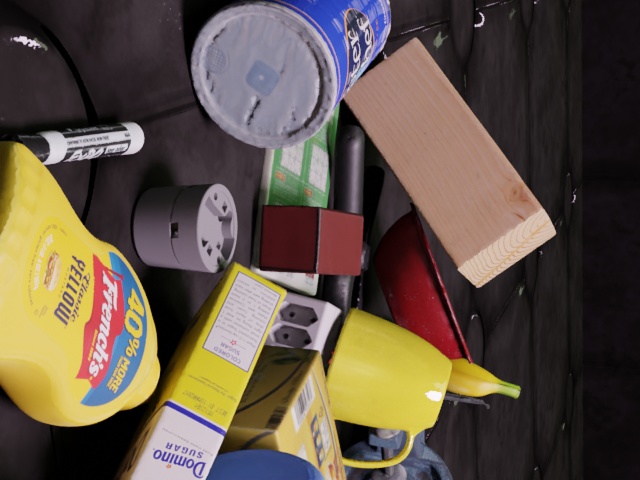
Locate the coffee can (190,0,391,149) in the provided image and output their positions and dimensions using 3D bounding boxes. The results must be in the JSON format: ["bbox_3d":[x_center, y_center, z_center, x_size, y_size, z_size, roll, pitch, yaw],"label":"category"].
[{"bbox_3d":[-0.017,-0.140,0.756,0.140,0.103,0.103,-57,143,-54],"label":"coffee can"}]

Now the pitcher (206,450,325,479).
[{"bbox_3d":[-0.028,0.264,0.704,0.149,0.145,0.243,-47,134,-65],"label":"pitcher"}]

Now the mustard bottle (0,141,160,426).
[{"bbox_3d":[-0.130,0.040,0.536,0.191,0.058,0.096,60,35,-55],"label":"mustard bottle"}]

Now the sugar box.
[{"bbox_3d":[-0.081,0.105,0.634,0.093,0.048,0.176,-53,-172,45],"label":"sugar box"}]

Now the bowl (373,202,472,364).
[{"bbox_3d":[0.091,0.049,1.005,0.162,0.055,0.162,-21,90,-85],"label":"bowl"}]

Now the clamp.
[{"bbox_3d":[0.025,0.006,0.961,0.164,0.036,0.210,57,41,-71],"label":"clamp"}]

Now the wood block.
[{"bbox_3d":[0.117,-0.071,0.982,0.206,0.091,0.090,58,9,23],"label":"wood block"}]

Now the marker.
[{"bbox_3d":[-0.133,-0.051,0.574,0.121,0.020,0.020,-24,114,-67],"label":"marker"}]

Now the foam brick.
[{"bbox_3d":[-0.005,0.001,0.835,0.078,0.053,0.051,7,86,-63],"label":"foam brick"}]

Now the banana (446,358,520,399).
[{"bbox_3d":[0.112,0.121,1.079,0.069,0.198,0.037,26,91,-35],"label":"banana"}]
